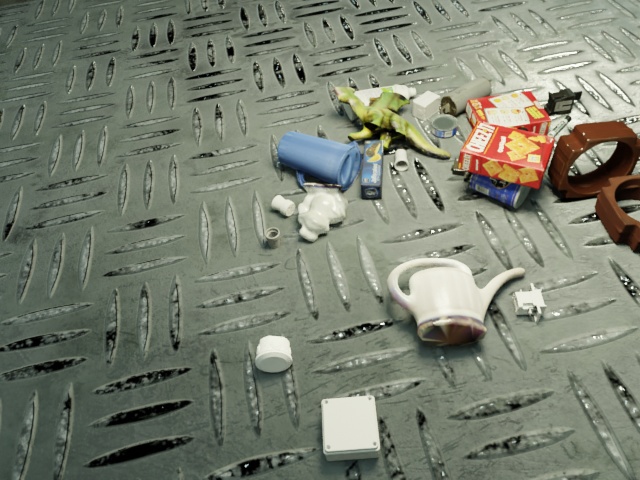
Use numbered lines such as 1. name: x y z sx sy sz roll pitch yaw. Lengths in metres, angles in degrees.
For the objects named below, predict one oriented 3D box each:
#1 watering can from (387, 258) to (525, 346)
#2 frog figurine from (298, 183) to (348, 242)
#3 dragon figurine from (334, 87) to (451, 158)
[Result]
1. watering can: 0.331 0.135 1.191 0.348 0.101 0.230 2 49 -4
2. frog figurine: 0.004 -0.072 1.427 0.137 0.122 0.160 8 86 3
3. dragon figurine: 0.232 -0.397 1.648 0.410 0.119 0.248 18 57 1
